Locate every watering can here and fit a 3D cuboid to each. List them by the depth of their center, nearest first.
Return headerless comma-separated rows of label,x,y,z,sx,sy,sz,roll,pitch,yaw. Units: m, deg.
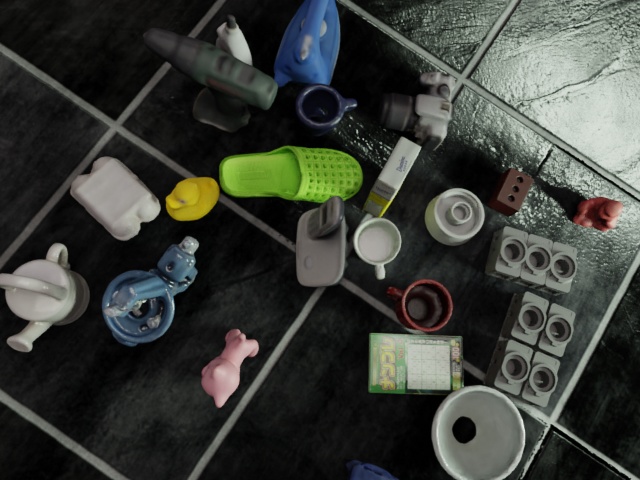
watering can,-0.451,0.091,0.927,0.101,0.194,0.173,-8,79,-8

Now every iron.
iron,-0.011,-0.418,1.109,0.118,0.141,0.258,14,77,-3

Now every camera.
camera,0.188,-0.264,1.121,0.137,0.100,0.143,10,77,-4

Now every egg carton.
egg carton,-0.367,-0.077,1.035,0.150,0.069,0.107,42,77,3

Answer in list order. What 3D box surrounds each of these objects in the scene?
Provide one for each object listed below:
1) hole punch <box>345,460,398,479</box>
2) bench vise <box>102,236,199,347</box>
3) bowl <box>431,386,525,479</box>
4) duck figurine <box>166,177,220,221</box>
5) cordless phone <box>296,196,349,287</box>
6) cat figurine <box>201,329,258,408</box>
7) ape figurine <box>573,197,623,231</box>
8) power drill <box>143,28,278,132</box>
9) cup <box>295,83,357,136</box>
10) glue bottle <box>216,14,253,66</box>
hole punch,0.087,0.437,0.969,0.108,0.091,0.101,23,77,-1
bench vise,-0.287,0.073,0.936,0.121,0.219,0.207,19,77,-2
bowl,0.270,0.342,1.018,0.167,0.074,0.167,1,78,-6
duck figurine,-0.234,-0.084,1.043,0.105,0.086,0.077,-30,83,-11
cordless phone,0.009,0.004,1.002,0.094,0.185,0.147,-1,78,-6
cat figurine,-0.158,0.215,0.974,0.067,0.117,0.128,28,77,0
ape figurine,0.555,-0.056,1.124,0.076,0.092,0.078,-36,84,-12
power drill,-0.190,-0.277,1.026,0.229,0.208,0.076,19,77,-2
cup,0.009,-0.242,1.099,0.118,0.095,0.092,-10,80,-8
glue bottle,-0.163,-0.368,1.066,0.078,0.173,0.037,42,77,4
